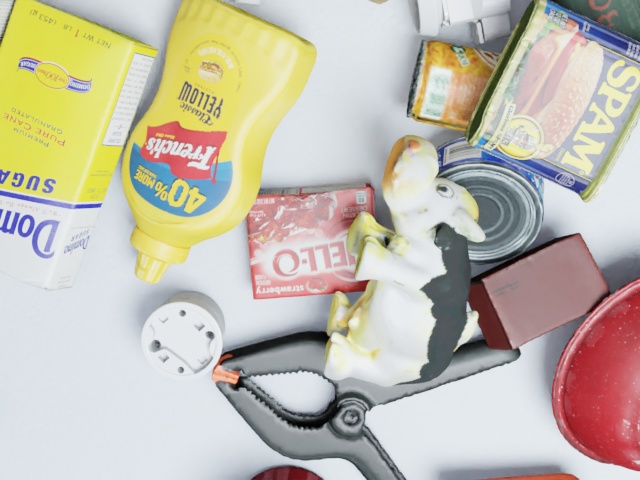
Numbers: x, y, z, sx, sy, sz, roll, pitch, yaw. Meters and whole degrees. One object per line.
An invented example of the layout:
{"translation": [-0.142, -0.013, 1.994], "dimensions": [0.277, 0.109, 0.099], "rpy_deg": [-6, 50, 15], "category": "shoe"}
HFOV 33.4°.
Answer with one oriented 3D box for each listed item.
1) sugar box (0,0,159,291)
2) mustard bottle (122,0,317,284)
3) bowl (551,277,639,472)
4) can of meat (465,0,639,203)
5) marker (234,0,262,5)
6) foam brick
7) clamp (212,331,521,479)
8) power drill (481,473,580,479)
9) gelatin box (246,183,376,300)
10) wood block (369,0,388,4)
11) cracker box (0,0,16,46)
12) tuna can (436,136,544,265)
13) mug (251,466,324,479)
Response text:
{"translation": [-0.184, -0.063, 0.713], "dimensions": [0.093, 0.048, 0.176], "rpy_deg": [23, 97, 14], "category": "sugar box"}
{"translation": [-0.080, -0.059, 0.710], "dimensions": [0.096, 0.058, 0.192], "rpy_deg": [28, 102, 19], "category": "mustard bottle"}
{"translation": [0.238, 0.100, 0.706], "dimensions": [0.162, 0.055, 0.162], "rpy_deg": [-7, 118, -13], "category": "bowl"}
{"translation": [0.146, -0.087, 0.646], "dimensions": [0.084, 0.057, 0.102], "rpy_deg": [24, 107, -2], "category": "can of meat"}
{"translation": [-0.043, -0.217, 0.704], "dimensions": [0.020, 0.020, 0.121], "rpy_deg": [5, 100, 0], "category": "marker"}
{"translation": [0.144, 0.035, 0.717], "dimensions": [0.078, 0.051, 0.053], "rpy_deg": [-24, 88, -8], "category": "foam brick"}
{"translation": [0.024, 0.130, 0.756], "dimensions": [0.210, 0.036, 0.164], "rpy_deg": [11, 100, -4], "category": "clamp"}
{"translation": [0.126, 0.261, 0.755], "dimensions": [0.184, 0.057, 0.188], "rpy_deg": [-5, 111, -4], "category": "power drill"}
{"translation": [-0.005, 0.001, 0.736], "dimensions": [0.089, 0.030, 0.073], "rpy_deg": [-4, 100, 2], "category": "gelatin box"}
{"translation": [0.044, -0.258, 0.636], "dimensions": [0.090, 0.090, 0.206], "rpy_deg": [21, 93, -11], "category": "wood block"}
{"translation": [-0.304, -0.125, 0.702], "dimensions": [0.164, 0.072, 0.214], "rpy_deg": [25, 101, -3], "category": "cracker box"}
{"translation": [0.106, -0.025, 0.708], "dimensions": [0.086, 0.033, 0.086], "rpy_deg": [5, 129, 6], "category": "tuna can"}
{"translation": [-0.018, 0.220, 0.750], "dimensions": [0.093, 0.081, 0.117], "rpy_deg": [-34, 97, 7], "category": "mug"}
